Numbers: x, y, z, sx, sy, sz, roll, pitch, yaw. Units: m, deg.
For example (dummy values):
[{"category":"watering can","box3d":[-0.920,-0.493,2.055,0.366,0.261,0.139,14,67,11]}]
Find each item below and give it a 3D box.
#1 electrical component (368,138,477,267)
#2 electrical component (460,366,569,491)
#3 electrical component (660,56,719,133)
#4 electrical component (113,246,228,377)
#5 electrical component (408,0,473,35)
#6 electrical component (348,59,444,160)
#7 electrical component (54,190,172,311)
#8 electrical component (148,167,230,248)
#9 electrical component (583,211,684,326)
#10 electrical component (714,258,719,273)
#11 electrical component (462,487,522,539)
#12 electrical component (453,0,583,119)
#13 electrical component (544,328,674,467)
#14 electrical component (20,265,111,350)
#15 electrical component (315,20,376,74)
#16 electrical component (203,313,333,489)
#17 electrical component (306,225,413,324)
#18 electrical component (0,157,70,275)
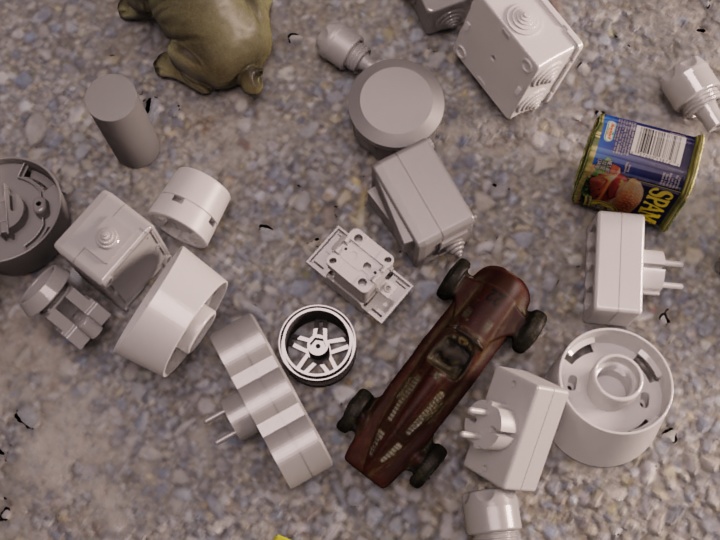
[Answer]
[{"category":"electrical component","box3d":[0.051,-0.047,0.881,0.061,0.061,0.096,-27,76,-7]},{"category":"electrical component","box3d":[0.105,0.118,0.811,0.076,0.047,0.083,14,97,-39]},{"category":"electrical component","box3d":[0.289,-0.147,0.919,0.043,0.043,0.062,-27,77,-7]},{"category":"electrical component","box3d":[-0.150,0.033,0.844,0.064,0.099,0.099,32,77,2]},{"category":"electrical component","box3d":[0.082,-0.266,0.950,0.100,0.048,0.099,-21,75,-6]},{"category":"electrical component","box3d":[0.030,-0.133,0.912,0.080,0.051,0.080,0,74,0]},{"category":"electrical component","box3d":[-0.199,-0.019,0.857,0.061,0.096,0.061,37,77,11]},{"category":"electrical component","box3d":[-0.140,-0.052,0.889,0.055,0.055,0.047,25,72,7]},{"category":"electrical component","box3d":[0.225,0.001,0.874,0.076,0.047,0.083,5,74,2]},{"category":"electrical component","box3d":[0.367,-0.017,0.874,0.109,0.056,0.108,37,77,10]},{"category":"electrical component","box3d":[0.102,0.198,0.821,0.043,0.043,0.062,-7,76,-2]},{"category":"electrical component","box3d":[0.129,-0.187,0.903,0.048,0.099,0.099,-31,76,-21]},{"category":"electrical component","box3d":[0.196,0.098,0.851,0.099,0.064,0.099,2,61,-3]},{"category":"electrical component","box3d":[-0.236,0.029,0.859,0.055,0.066,0.048,44,77,-23]},{"category":"electrical component","box3d":[-0.007,-0.188,0.936,0.061,0.035,0.035,36,77,7]},{"category":"electrical component","box3d":[-0.086,0.110,0.842,0.074,0.052,0.138,-28,76,-8]},{"category":"electrical component","box3d":[0.000,0.000,0.868,0.081,0.063,0.042,38,76,10]},{"category":"electrical component","box3d":[-0.289,-0.044,0.881,0.099,0.064,0.099,0,74,0]}]
